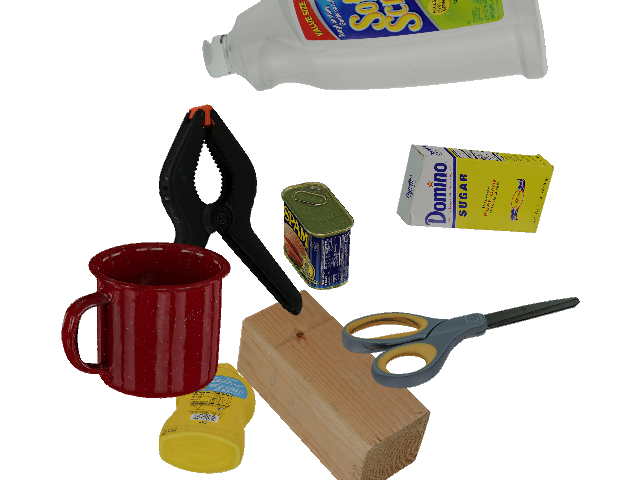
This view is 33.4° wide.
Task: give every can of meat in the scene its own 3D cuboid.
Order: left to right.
[{"bbox_3d":[-0.005,-0.004,1.218,0.057,0.084,0.102,-14,39,-20],"label":"can of meat"}]

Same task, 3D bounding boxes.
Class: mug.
[{"bbox_3d":[-0.117,0.055,0.709,0.117,0.081,0.093,-13,24,-42],"label":"mug"}]

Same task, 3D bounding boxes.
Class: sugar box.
[{"bbox_3d":[0.188,-0.061,1.297,0.176,0.093,0.048,1,24,-20],"label":"sugar box"}]

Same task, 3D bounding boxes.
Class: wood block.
[{"bbox_3d":[0.010,0.160,1.144,0.090,0.090,0.206,-25,52,-32],"label":"wood block"}]

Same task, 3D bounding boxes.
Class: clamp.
[{"bbox_3d":[-0.088,-0.015,0.964,0.164,0.210,0.036,-1,1,-34],"label":"clamp"}]

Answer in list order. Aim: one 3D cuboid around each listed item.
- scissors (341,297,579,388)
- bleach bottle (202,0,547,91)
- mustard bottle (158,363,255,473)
[{"bbox_3d":[0.118,0.079,0.851,0.201,0.016,0.096,-4,32,-1],"label":"scissors"},{"bbox_3d":[0.035,-0.151,0.794,0.251,0.102,0.068,-9,-30,12],"label":"bleach bottle"},{"bbox_3d":[-0.129,0.203,1.290,0.096,0.058,0.191,4,24,4],"label":"mustard bottle"}]
